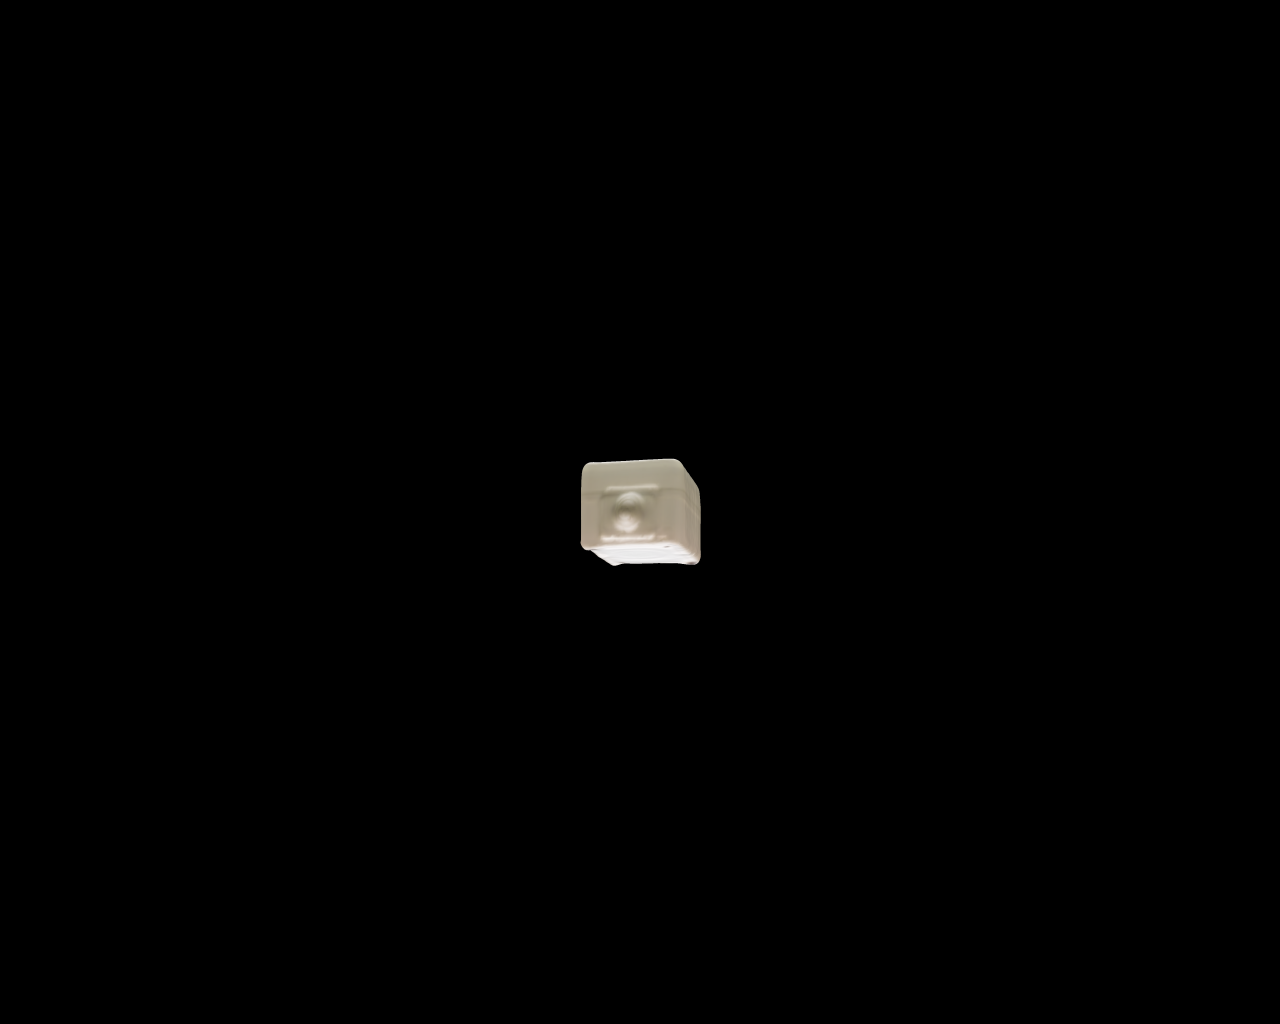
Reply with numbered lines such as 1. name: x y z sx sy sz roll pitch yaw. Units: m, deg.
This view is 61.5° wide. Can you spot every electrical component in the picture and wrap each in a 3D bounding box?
1. electrical component: 0.001 -0.003 0.650 0.062 0.061 0.096 -2 -12 11
